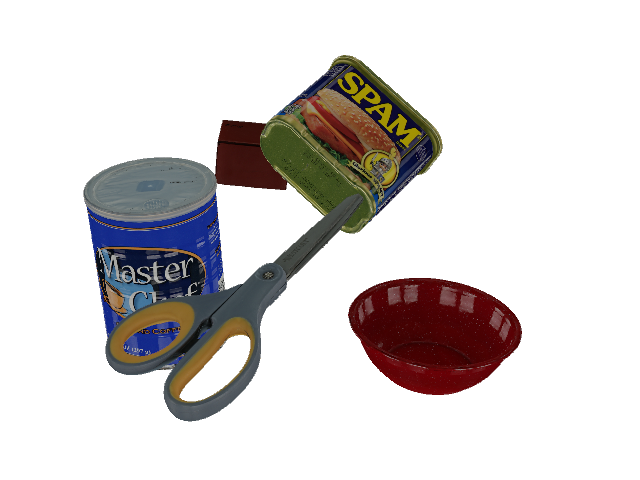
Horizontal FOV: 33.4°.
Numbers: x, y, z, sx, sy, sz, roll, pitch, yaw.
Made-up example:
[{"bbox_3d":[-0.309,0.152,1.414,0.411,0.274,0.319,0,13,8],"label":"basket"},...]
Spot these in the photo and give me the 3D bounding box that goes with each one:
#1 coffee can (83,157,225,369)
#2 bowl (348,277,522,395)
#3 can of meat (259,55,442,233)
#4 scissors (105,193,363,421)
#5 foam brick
[{"bbox_3d":[-0.129,0.017,0.857,0.103,0.140,0.103,-2,29,1],"label":"coffee can"},{"bbox_3d":[0.105,0.097,1.005,0.162,0.055,0.162,3,27,-2],"label":"bowl"},{"bbox_3d":[0.020,-0.066,0.745,0.083,0.102,0.058,-44,-6,-33],"label":"can of meat"},{"bbox_3d":[-0.051,0.026,0.622,0.096,0.016,0.201,9,41,18],"label":"scissors"},{"bbox_3d":[-0.069,-0.090,1.121,0.078,0.051,0.053,6,31,-2],"label":"foam brick"}]
